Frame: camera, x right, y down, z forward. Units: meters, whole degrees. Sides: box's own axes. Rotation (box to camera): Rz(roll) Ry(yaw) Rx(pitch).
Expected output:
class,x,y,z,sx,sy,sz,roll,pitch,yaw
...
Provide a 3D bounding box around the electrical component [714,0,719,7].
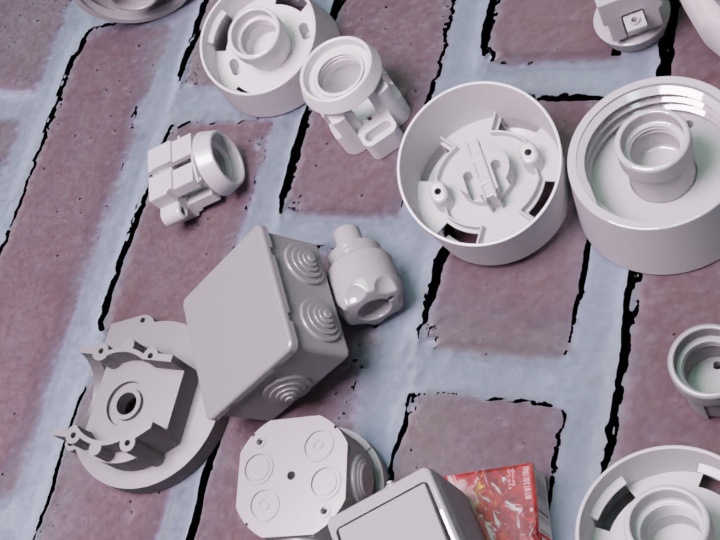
class,x,y,z,sx,sy,sz,roll,pitch,yaw
electrical component,0.214,-0.210,0.580,0.121,0.079,0.063,-50,31,13

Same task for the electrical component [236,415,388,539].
class,x,y,z,sx,sy,sz,roll,pitch,yaw
electrical component,-0.028,0.123,0.613,0.080,0.051,0.080,-11,61,20

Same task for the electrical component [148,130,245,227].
class,x,y,z,sx,sy,sz,roll,pitch,yaw
electrical component,-0.115,-0.069,0.757,0.055,0.048,0.066,-22,57,23

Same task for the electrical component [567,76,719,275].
class,x,y,z,sx,sy,sz,roll,pitch,yaw
electrical component,0.170,-0.058,0.607,0.108,0.060,0.108,-11,61,20

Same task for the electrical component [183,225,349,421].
class,x,y,z,sx,sy,sz,roll,pitch,yaw
electrical component,-0.058,0.035,0.656,0.100,0.048,0.099,-42,51,34

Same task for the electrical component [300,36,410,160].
class,x,y,z,sx,sy,sz,roll,pitch,yaw
electrical component,-0.005,-0.120,0.723,0.058,0.057,0.078,-34,55,6

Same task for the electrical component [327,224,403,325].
class,x,y,z,sx,sy,sz,roll,pitch,yaw
electrical component,0.000,0.000,0.668,0.043,0.043,0.062,-27,56,10

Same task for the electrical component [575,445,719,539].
class,x,y,z,sx,sy,sz,roll,pitch,yaw
electrical component,0.156,0.139,0.525,0.099,0.064,0.099,-16,45,17

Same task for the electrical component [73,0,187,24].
class,x,y,z,sx,sy,sz,roll,pitch,yaw
electrical component,-0.180,-0.238,0.839,0.108,0.108,0.060,-19,64,15

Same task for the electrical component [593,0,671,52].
class,x,y,z,sx,sy,sz,roll,pitch,yaw
electrical component,0.166,-0.168,0.668,0.048,0.055,0.066,-18,59,16

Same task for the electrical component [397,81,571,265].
class,x,y,z,sx,sy,sz,roll,pitch,yaw
electrical component,0.076,-0.055,0.647,0.099,0.064,0.099,-11,61,20

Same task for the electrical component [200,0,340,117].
class,x,y,z,sx,sy,sz,roll,pitch,yaw
electrical component,-0.065,-0.161,0.784,0.099,0.064,0.099,-4,76,18

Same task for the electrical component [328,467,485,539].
class,x,y,z,sx,sy,sz,roll,pitch,yaw
electrical component,0.028,0.144,0.532,0.062,0.061,0.096,-30,56,10

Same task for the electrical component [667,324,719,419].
class,x,y,z,sx,sy,sz,roll,pitch,yaw
electrical component,0.182,0.054,0.552,0.040,0.046,0.040,-11,61,20
